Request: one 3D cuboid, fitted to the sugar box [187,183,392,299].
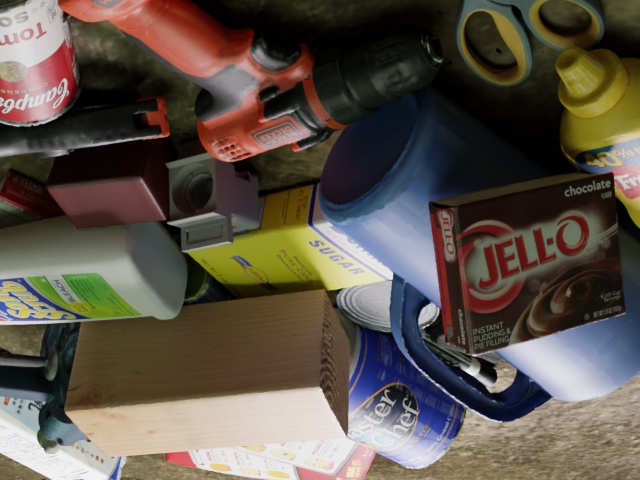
[{"bbox_3d":[-0.006,0.001,0.827,0.176,0.048,0.093,-10,144,30],"label":"sugar box"}]

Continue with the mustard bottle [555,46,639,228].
[{"bbox_3d":[0.205,-0.060,0.660,0.096,0.058,0.191,-12,144,45],"label":"mustard bottle"}]

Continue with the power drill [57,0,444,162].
[{"bbox_3d":[-0.045,-0.124,0.634,0.185,0.057,0.187,-18,138,35],"label":"power drill"}]

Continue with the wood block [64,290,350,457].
[{"bbox_3d":[-0.086,0.110,0.858,0.206,0.091,0.090,-8,143,13],"label":"wood block"}]

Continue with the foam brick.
[{"bbox_3d":[-0.149,-0.046,0.776,0.078,0.053,0.051,-4,143,19],"label":"foam brick"}]

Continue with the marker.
[{"bbox_3d":[0.121,0.106,0.980,0.121,0.020,0.020,32,141,-31],"label":"marker"}]

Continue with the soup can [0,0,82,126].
[{"bbox_3d":[-0.188,-0.128,0.656,0.068,0.068,0.102,7,146,3],"label":"soup can"}]

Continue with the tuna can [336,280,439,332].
[{"bbox_3d":[0.057,0.042,0.884,0.086,0.033,0.086,7,148,4],"label":"tuna can"}]

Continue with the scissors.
[{"bbox_3d":[0.100,-0.156,0.585,0.096,0.016,0.201,-5,145,18],"label":"scissors"}]

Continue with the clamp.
[{"bbox_3d":[-0.191,-0.073,0.721,0.172,0.120,0.039,-7,107,17],"label":"clamp"}]

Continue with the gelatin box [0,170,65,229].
[{"bbox_3d":[-0.241,-0.014,0.881,0.073,0.030,0.089,26,141,-23],"label":"gelatin box"}]

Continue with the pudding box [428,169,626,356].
[{"bbox_3d":[0.125,0.011,0.639,0.113,0.090,0.039,-13,-166,-22],"label":"pudding box"}]

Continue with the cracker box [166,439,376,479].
[{"bbox_3d":[-0.049,0.191,1.108,0.213,0.072,0.164,11,146,-1],"label":"cracker box"}]

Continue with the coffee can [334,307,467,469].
[{"bbox_3d":[0.049,0.136,0.967,0.140,0.102,0.103,30,142,-30],"label":"coffee can"}]

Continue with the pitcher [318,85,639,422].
[{"bbox_3d":[0.113,0.010,0.725,0.242,0.149,0.145,34,139,-27],"label":"pitcher"}]

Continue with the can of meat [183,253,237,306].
[{"bbox_3d":[-0.111,0.051,0.913,0.102,0.057,0.083,-6,147,30],"label":"can of meat"}]

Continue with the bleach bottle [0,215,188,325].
[{"bbox_3d":[-0.240,0.033,0.860,0.251,0.068,0.102,-9,142,20],"label":"bleach bottle"}]
